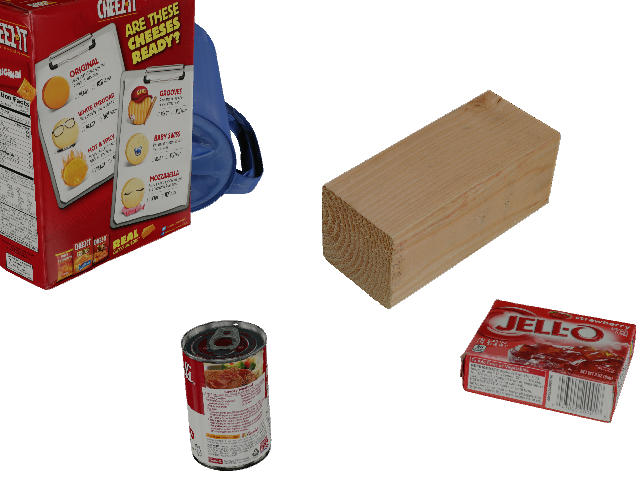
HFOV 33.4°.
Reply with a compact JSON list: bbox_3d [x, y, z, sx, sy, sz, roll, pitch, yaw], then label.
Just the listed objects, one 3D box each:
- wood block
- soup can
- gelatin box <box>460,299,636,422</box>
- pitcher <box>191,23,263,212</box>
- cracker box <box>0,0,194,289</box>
[{"bbox_3d":[0.107,-0.040,0.956,0.205,0.090,0.091,-31,51,-28],"label":"wood block"},{"bbox_3d":[-0.074,0.124,0.858,0.068,0.102,0.068,-2,22,1],"label":"soup can"},{"bbox_3d":[0.136,0.069,0.633,0.089,0.030,0.073,10,27,22],"label":"gelatin box"},{"bbox_3d":[-0.157,-0.146,1.199,0.145,0.149,0.243,-17,39,6],"label":"pitcher"},{"bbox_3d":[-0.176,-0.091,0.824,0.072,0.214,0.163,20,30,31],"label":"cracker box"}]
